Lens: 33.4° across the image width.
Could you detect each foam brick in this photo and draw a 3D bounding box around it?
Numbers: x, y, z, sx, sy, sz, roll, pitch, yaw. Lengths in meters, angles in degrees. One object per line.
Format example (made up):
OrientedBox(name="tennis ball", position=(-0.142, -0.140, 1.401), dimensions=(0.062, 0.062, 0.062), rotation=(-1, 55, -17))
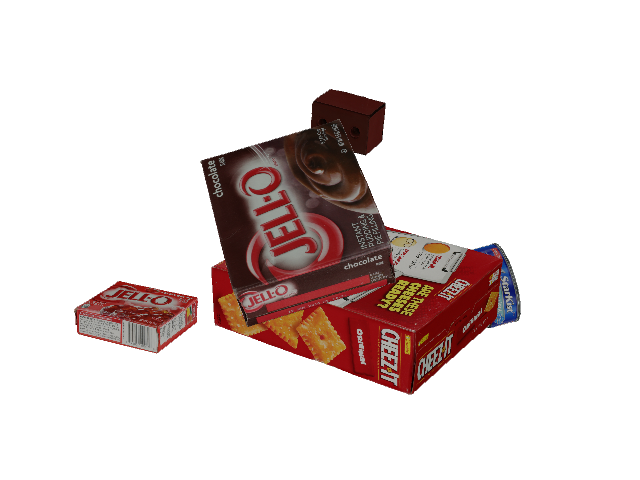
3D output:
OrientedBox(name="foam brick", position=(0.033, -0.144, 1.289), dimensions=(0.078, 0.053, 0.051), rotation=(17, 32, 22))

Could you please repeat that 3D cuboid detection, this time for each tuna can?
OrientedBox(name="tuna can", position=(0.179, 0.048, 1.119), dimensions=(0.033, 0.086, 0.086), rotation=(-15, 1, -5))

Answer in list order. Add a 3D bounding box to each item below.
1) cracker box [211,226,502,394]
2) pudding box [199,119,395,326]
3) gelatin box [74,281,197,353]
OrientedBox(name="cracker box", position=(0.033, 0.049, 0.974), dimensions=(0.214, 0.072, 0.163), rotation=(17, 30, 31))
OrientedBox(name="pudding box", position=(-0.015, -0.012, 0.620), dimensions=(0.090, 0.039, 0.113), rotation=(-16, 46, -3))
OrientedBox(name="gelatin box", position=(-0.169, 0.068, 0.983), dimensions=(0.089, 0.030, 0.073), rotation=(11, 22, 21))
